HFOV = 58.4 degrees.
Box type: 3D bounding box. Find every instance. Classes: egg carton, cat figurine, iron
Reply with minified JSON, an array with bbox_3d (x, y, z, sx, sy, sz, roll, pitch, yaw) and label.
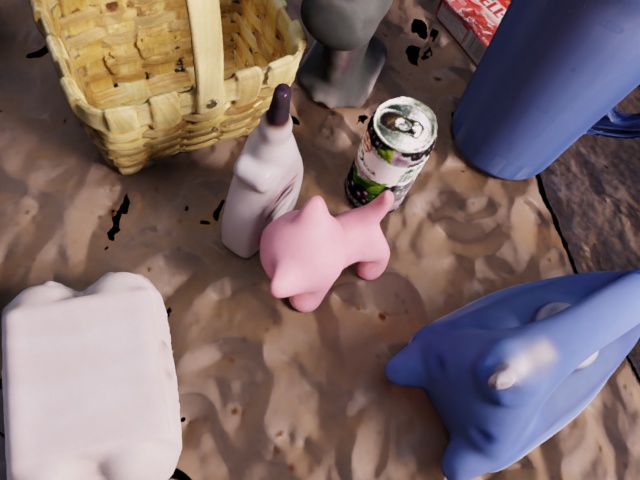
[{"bbox_3d":[-0.150,0.095,0.380,0.107,0.069,0.150,-10,67,-16],"label":"egg carton"},{"bbox_3d":[0.004,0.002,0.429,0.128,0.117,0.067,-29,73,-22],"label":"cat figurine"},{"bbox_3d":[0.184,0.067,0.421,0.259,0.141,0.118,-25,71,-21],"label":"iron"}]

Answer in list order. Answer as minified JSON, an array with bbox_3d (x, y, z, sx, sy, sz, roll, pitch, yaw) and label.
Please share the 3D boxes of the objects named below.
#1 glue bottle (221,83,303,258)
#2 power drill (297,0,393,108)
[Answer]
[{"bbox_3d":[-0.038,-0.052,0.415,0.037,0.173,0.078,32,63,5],"label":"glue bottle"},{"bbox_3d":[0.042,-0.225,0.495,0.075,0.208,0.230,23,62,1],"label":"power drill"}]
